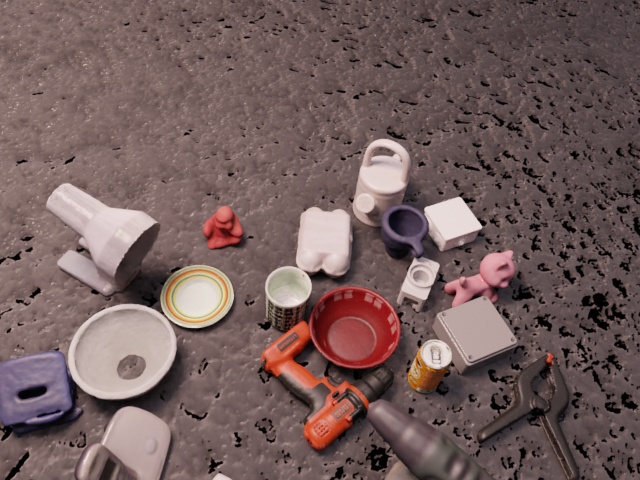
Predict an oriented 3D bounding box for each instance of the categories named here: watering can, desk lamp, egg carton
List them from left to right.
[{"bbox_3d":[-0.374,0.006,0.987,0.203,0.213,0.118,26,56,13],"label":"desk lamp"},{"bbox_3d":[0.010,0.004,1.116,0.107,0.069,0.150,5,54,-2],"label":"egg carton"},{"bbox_3d":[0.125,-0.115,1.136,0.101,0.194,0.173,8,54,0],"label":"watering can"}]

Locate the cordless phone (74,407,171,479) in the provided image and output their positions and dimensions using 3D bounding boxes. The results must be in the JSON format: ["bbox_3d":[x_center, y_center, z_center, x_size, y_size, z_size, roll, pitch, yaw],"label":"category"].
[{"bbox_3d":[-0.279,0.298,0.802,0.094,0.185,0.147,9,54,1],"label":"cordless phone"}]

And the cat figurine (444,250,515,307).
[{"bbox_3d":[0.307,0.068,1.068,0.128,0.118,0.067,-15,57,-16],"label":"cat figurine"}]

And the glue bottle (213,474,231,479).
[{"bbox_3d":[-0.141,0.356,0.781,0.037,0.173,0.078,21,55,10],"label":"glue bottle"}]

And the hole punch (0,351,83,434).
[{"bbox_3d":[-0.437,0.236,0.889,0.109,0.091,0.101,-12,56,-14],"label":"hole punch"}]

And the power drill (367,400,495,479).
[{"bbox_3d":[0.151,0.332,0.806,0.229,0.208,0.076,31,57,16],"label":"power drill"}]

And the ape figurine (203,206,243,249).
[{"bbox_3d":[-0.185,-0.030,1.107,0.077,0.092,0.076,24,55,12],"label":"ape figurine"}]

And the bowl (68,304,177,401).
[{"bbox_3d":[-0.318,0.194,0.942,0.167,0.075,0.167,3,54,-4],"label":"bowl"}]

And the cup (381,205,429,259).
[{"bbox_3d":[0.165,0.003,1.116,0.092,0.095,0.117,-15,57,-16],"label":"cup"}]
